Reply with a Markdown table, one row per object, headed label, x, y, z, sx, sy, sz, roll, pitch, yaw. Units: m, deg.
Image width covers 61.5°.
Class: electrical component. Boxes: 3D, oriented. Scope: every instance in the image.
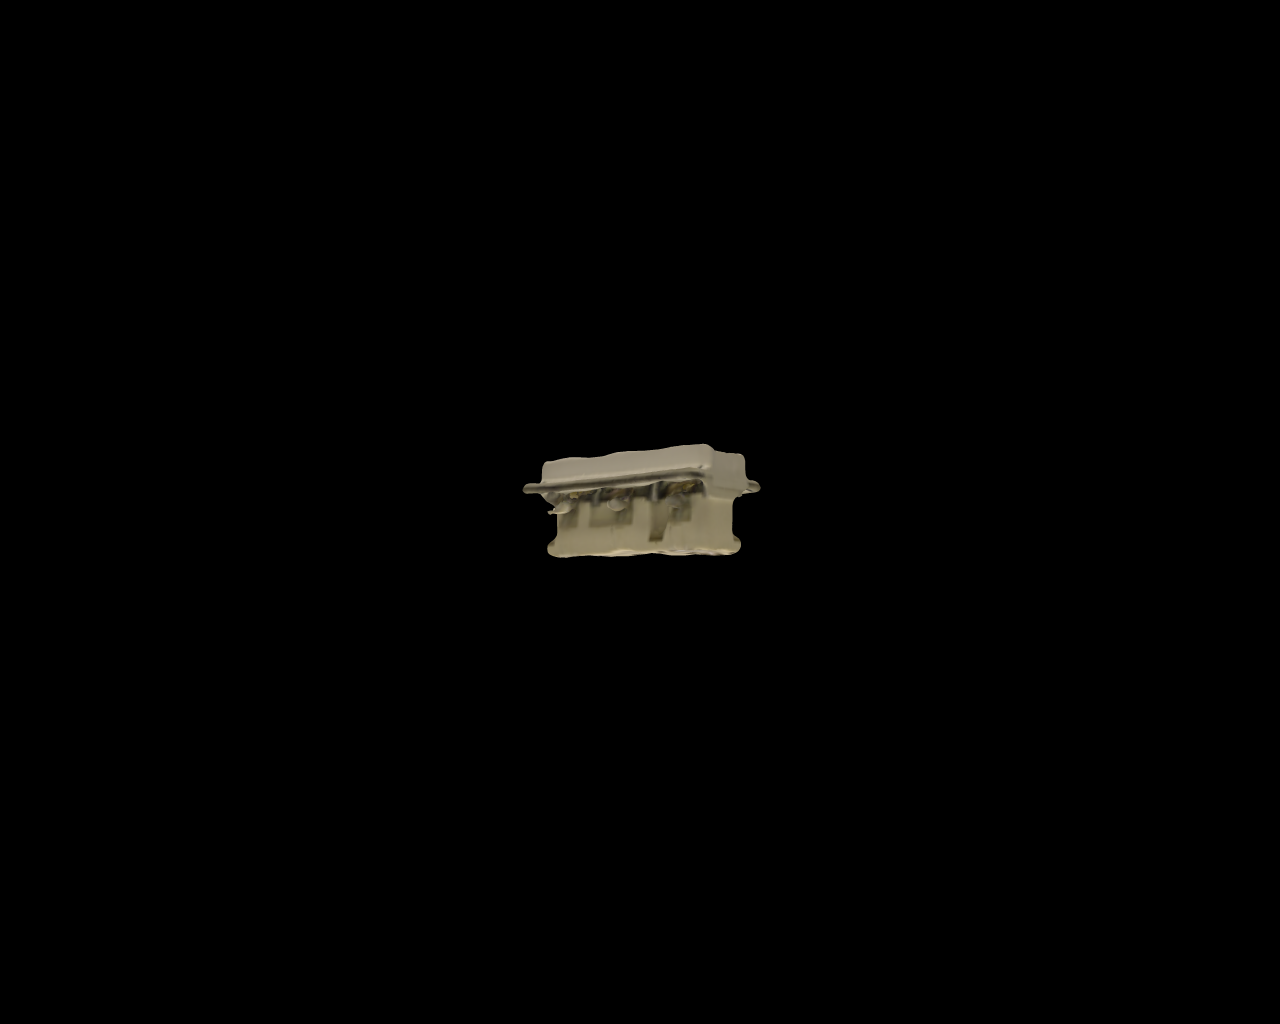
| label | x | y | z | sx | sy | sz | roll | pitch | yaw |
| --- | --- | --- | --- | --- | --- | --- | --- | --- | --- |
| electrical component | 0.001 | -0.003 | 0.650 | 0.121 | 0.063 | 0.079 | -3 | -6 | 33 |
